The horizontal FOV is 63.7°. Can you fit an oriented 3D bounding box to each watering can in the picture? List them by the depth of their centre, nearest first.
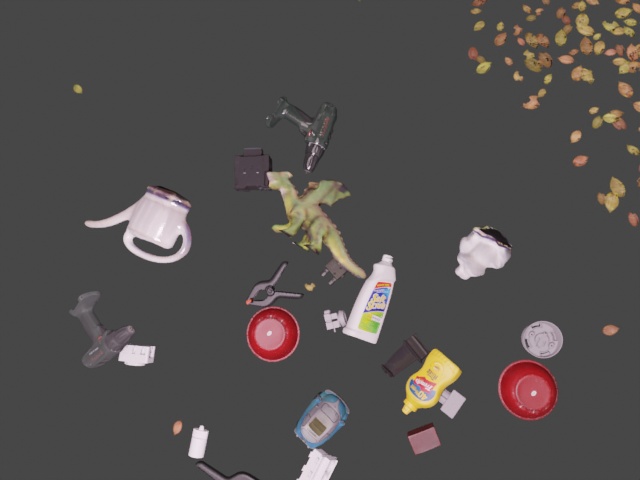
[{"bbox_3d":[-0.540,-0.067,1.584,0.348,0.226,0.103,22,-9,10],"label":"watering can"}]

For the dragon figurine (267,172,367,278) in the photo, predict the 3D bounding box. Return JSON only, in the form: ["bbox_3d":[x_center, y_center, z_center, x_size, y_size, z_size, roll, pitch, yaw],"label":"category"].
[{"bbox_3d":[0.005,-0.077,1.539,0.411,0.245,0.120,29,-14,6],"label":"dragon figurine"}]

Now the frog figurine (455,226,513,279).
[{"bbox_3d":[0.463,0.045,1.477,0.137,0.156,0.125,23,29,1],"label":"frog figurine"}]
